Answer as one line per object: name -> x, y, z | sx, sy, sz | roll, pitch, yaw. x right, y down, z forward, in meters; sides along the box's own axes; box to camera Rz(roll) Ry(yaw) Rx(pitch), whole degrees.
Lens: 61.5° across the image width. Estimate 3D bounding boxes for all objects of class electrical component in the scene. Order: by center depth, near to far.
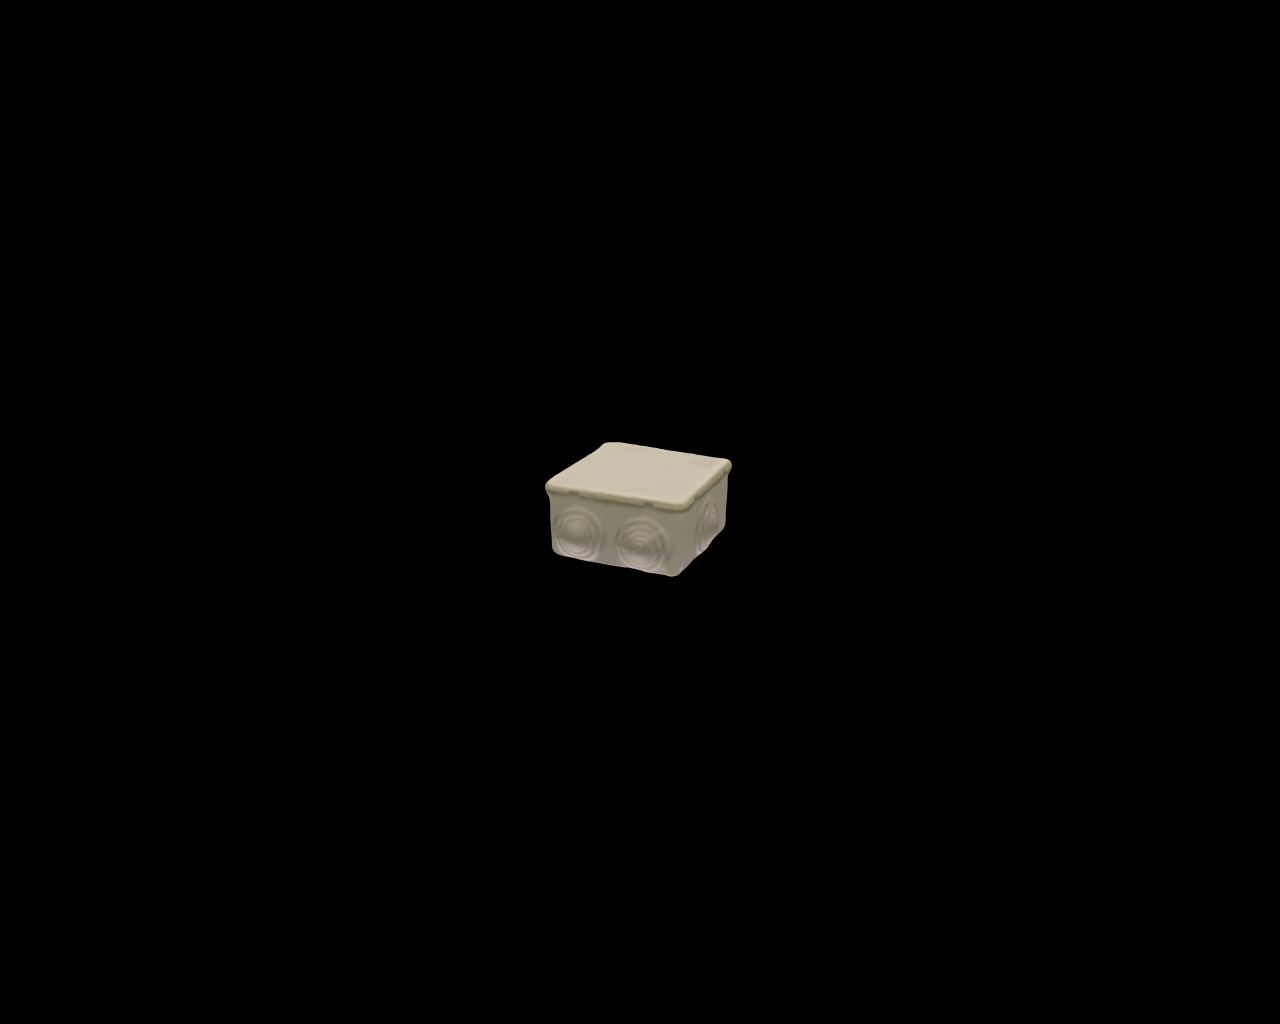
electrical component -> 0.001, -0.003, 0.650 | 0.100, 0.048, 0.100 | 10, 24, 22
